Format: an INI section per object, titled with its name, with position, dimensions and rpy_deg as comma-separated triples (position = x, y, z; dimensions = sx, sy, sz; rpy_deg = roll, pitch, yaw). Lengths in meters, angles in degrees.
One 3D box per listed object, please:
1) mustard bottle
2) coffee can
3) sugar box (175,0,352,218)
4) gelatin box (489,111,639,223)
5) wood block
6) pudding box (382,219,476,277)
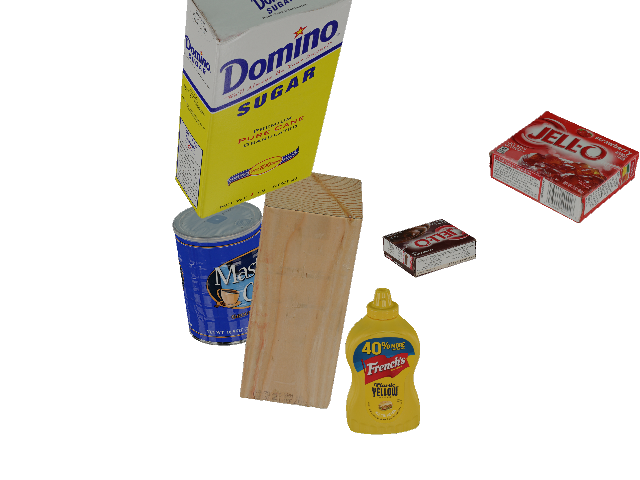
[mustard bottle]
position = 0.081, 0.154, 1.379
dimensions = 0.096, 0.192, 0.058
rpy_deg = -2, 17, -2
[coffee can]
position = -0.113, 0.037, 1.250
dimensions = 0.103, 0.140, 0.103
rpy_deg = -4, 26, 2
[sugar box]
position = -0.040, -0.092, 0.678
dimensions = 0.093, 0.048, 0.176
rpy_deg = -24, -24, -23
[gelatin box]
position = 0.188, -0.060, 0.828
dimensions = 0.073, 0.030, 0.089
rpy_deg = -34, 49, -29
[wood block]
position = -0.020, 0.046, 1.016
dimensions = 0.090, 0.206, 0.091
rpy_deg = 8, 27, -3
[pudding box]
position = 0.164, 0.010, 1.605
dimensions = 0.113, 0.039, 0.090
rpy_deg = -18, 28, -23
